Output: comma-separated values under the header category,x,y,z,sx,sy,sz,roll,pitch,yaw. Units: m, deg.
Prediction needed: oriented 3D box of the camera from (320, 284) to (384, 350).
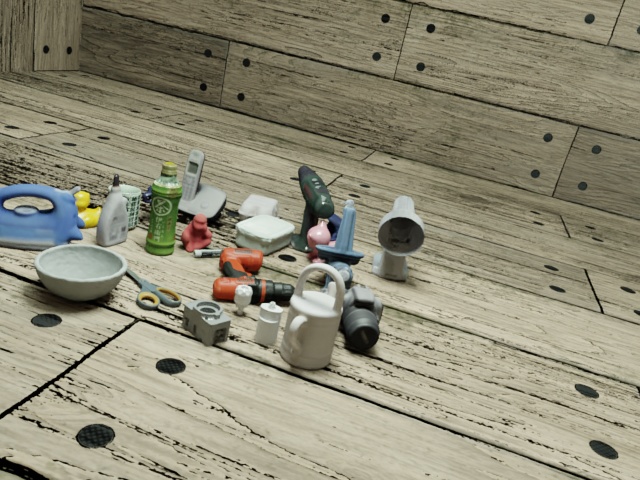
category,x,y,z,sx,sy,sz,roll,pitch,yaw
camera,0.068,0.157,1.184,0.143,0.101,0.136,9,20,-9

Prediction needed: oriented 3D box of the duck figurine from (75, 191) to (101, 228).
category,x,y,z,sx,sy,sz,roll,pitch,yaw
duck figurine,-0.596,-0.080,1.434,0.105,0.086,0.077,-4,26,-38

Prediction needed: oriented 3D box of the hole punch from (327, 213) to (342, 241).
category,x,y,z,sx,sy,sz,roll,pitch,yaw
hole punch,0.050,-0.044,1.726,0.101,0.091,0.108,7,21,-16

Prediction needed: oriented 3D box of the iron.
category,x,y,z,sx,sy,sz,roll,pitch,yaw
iron,-0.659,-0.064,1.270,0.259,0.141,0.118,5,22,-22

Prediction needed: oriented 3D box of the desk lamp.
category,x,y,z,sx,sy,sz,roll,pitch,yaw
desk lamp,0.205,-0.002,1.531,0.118,0.213,0.203,13,20,2

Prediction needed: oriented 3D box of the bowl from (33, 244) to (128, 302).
category,x,y,z,sx,sy,sz,roll,pitch,yaw
bowl,-0.466,0.073,1.118,0.167,0.075,0.167,11,20,-4

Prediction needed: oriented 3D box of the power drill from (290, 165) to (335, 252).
category,x,y,z,sx,sy,sz,roll,pitch,yaw
power drill,-0.032,-0.082,1.607,0.076,0.208,0.229,3,22,-25

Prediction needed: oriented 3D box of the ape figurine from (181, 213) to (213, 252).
category,x,y,z,sx,sy,sz,roll,pitch,yaw
ape figurine,-0.309,-0.022,1.446,0.078,0.092,0.076,8,20,-13

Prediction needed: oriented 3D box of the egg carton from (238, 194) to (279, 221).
category,x,y,z,sx,sy,sz,roll,pitch,yaw
egg carton,-0.183,-0.086,1.727,0.107,0.069,0.150,13,20,1

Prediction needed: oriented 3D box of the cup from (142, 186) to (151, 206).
category,x,y,z,sx,sy,sz,roll,pitch,yaw
cup,-0.434,-0.092,1.553,0.091,0.095,0.118,24,23,29

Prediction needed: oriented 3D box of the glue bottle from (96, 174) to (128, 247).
category,x,y,z,sx,sy,sz,roll,pitch,yaw
glue bottle,-0.486,-0.073,1.353,0.037,0.173,0.078,21,22,23

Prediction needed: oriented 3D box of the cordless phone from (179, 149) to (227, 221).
category,x,y,z,sx,sy,sz,roll,pitch,yaw
cordless phone,-0.339,-0.159,1.659,0.147,0.185,0.094,18,21,14

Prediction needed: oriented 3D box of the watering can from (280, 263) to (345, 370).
category,x,y,z,sx,sy,sz,roll,pitch,yaw
watering can,-0.008,0.130,1.071,0.101,0.194,0.173,13,20,0

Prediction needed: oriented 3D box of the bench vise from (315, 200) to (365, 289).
category,x,y,z,sx,sy,sz,roll,pitch,yaw
bench vise,0.065,0.027,1.358,0.122,0.220,0.207,4,22,-23

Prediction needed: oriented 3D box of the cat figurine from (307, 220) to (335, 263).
category,x,y,z,sx,sy,sz,roll,pitch,yaw
cat figurine,0.014,0.005,1.533,0.128,0.118,0.067,2,23,-27
